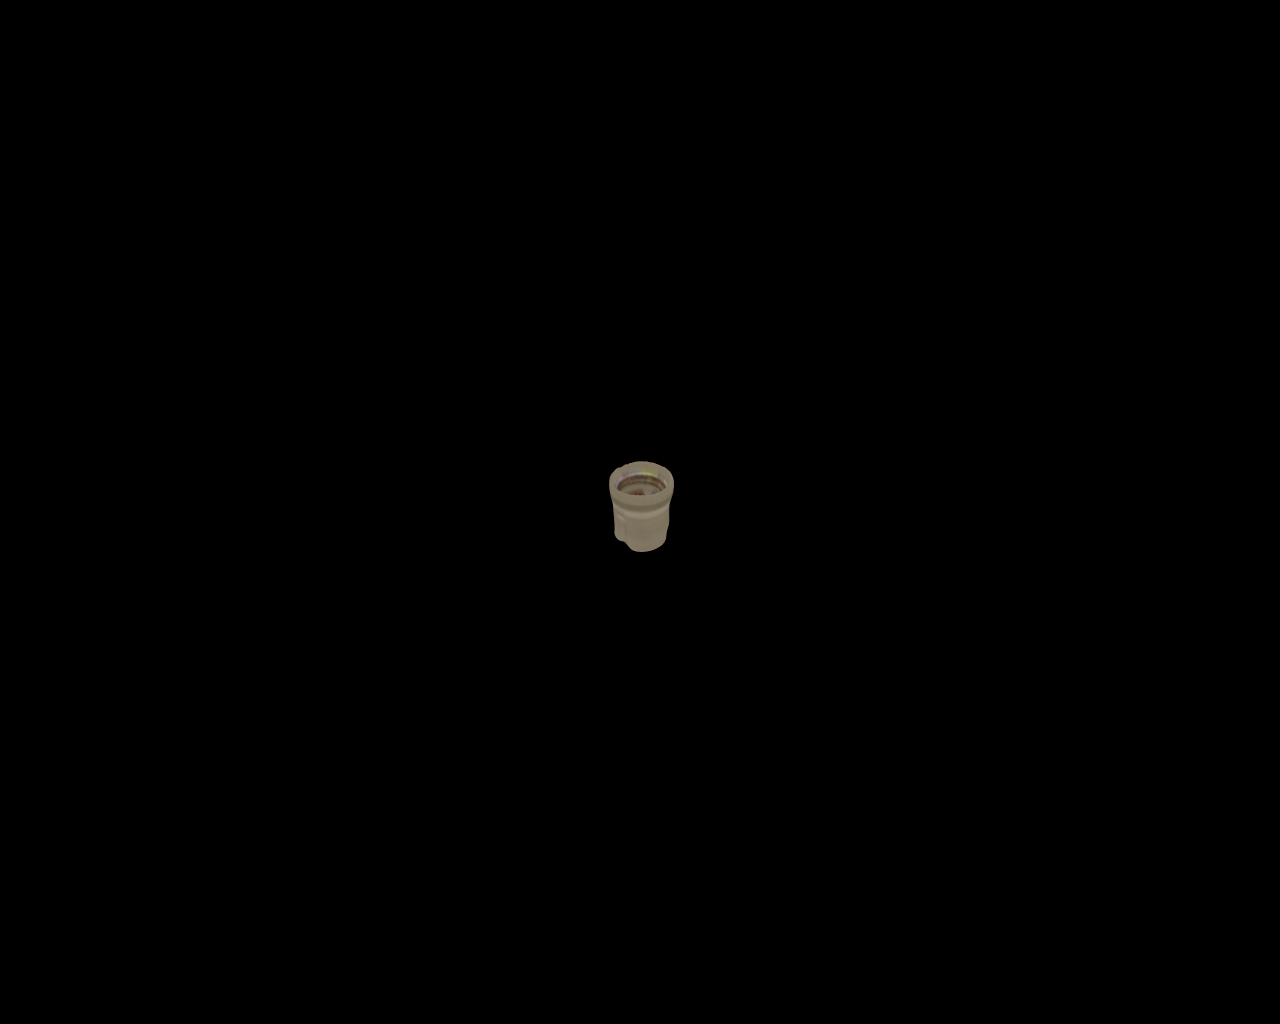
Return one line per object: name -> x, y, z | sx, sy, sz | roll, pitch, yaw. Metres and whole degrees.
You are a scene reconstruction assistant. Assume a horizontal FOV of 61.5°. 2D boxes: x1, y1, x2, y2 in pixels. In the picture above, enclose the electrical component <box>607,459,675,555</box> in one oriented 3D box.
electrical component -> 0.001, -0.003, 0.650 | 0.040, 0.046, 0.040 | 0, 36, 0
